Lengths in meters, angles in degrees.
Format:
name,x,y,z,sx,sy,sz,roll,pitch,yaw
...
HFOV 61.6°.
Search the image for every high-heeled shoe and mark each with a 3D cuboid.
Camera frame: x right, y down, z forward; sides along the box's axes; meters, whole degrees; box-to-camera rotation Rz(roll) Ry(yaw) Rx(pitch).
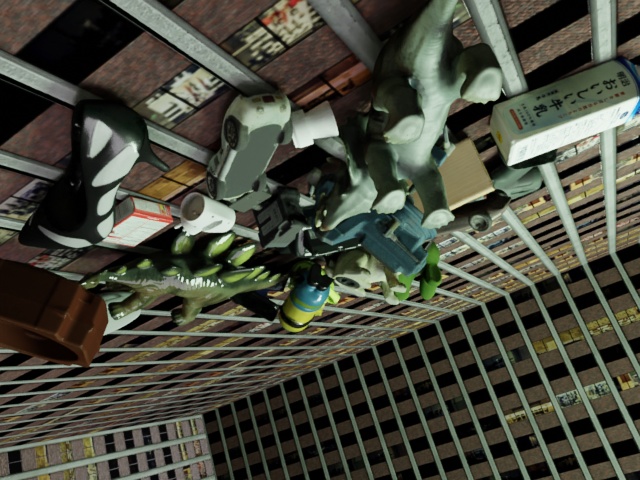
name,x,y,z,sx,sy,sz,roll,pitch,yaw
high-heeled shoe,-0.282,-0.062,0.588,0.249,0.086,0.145,-28,156,13

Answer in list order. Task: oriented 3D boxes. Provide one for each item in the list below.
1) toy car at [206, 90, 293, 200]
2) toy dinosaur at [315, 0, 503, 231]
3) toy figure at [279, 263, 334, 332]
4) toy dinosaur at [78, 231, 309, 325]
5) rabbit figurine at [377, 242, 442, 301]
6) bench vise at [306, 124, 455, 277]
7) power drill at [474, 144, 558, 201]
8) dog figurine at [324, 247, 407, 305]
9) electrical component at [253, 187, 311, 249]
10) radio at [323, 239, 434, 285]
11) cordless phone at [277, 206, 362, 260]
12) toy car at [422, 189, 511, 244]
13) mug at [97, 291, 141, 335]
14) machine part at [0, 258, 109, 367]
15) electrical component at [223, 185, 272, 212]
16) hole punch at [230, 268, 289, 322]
name,x,y,z,sx,sy,sz,roll,pitch,yaw
toy car,-0.092,-0.108,0.663,0.073,0.056,0.201,-15,162,-28
toy dinosaur,0.097,-0.150,0.599,0.131,0.192,0.404,-3,140,-18
toy figure,-0.033,0.122,1.109,0.089,0.082,0.180,-30,163,-35
toy dinosaur,-0.207,0.069,0.964,0.198,0.105,0.471,-33,159,28
rabbit figurine,0.226,0.060,1.287,0.170,0.159,0.121,-28,154,-19
bench vise,0.102,-0.072,0.811,0.240,0.224,0.128,-49,165,-4
power drill,0.318,-0.112,0.978,0.232,0.086,0.207,-14,156,-12
dog figurine,0.113,0.009,1.055,0.172,0.190,0.121,19,155,-6
electrical component,-0.075,-0.027,0.870,0.047,0.075,0.119,2,155,-47
radio,0.121,0.022,1.167,0.230,0.073,0.131,-17,160,-4
cordless phone,-0.002,-0.004,1.016,0.146,0.088,0.184,-12,171,-21
toy car,0.240,-0.034,0.937,0.202,0.053,0.089,-14,-161,47
mug,-0.392,0.129,1.007,0.107,0.081,0.109,-14,159,-48
machine part,-0.421,0.107,0.785,0.201,0.087,0.201,19,152,-9
electrical component,-0.106,-0.067,0.807,0.063,0.021,0.094,-27,158,22
hole punch,-0.130,0.105,1.167,0.116,0.092,0.142,26,156,0
